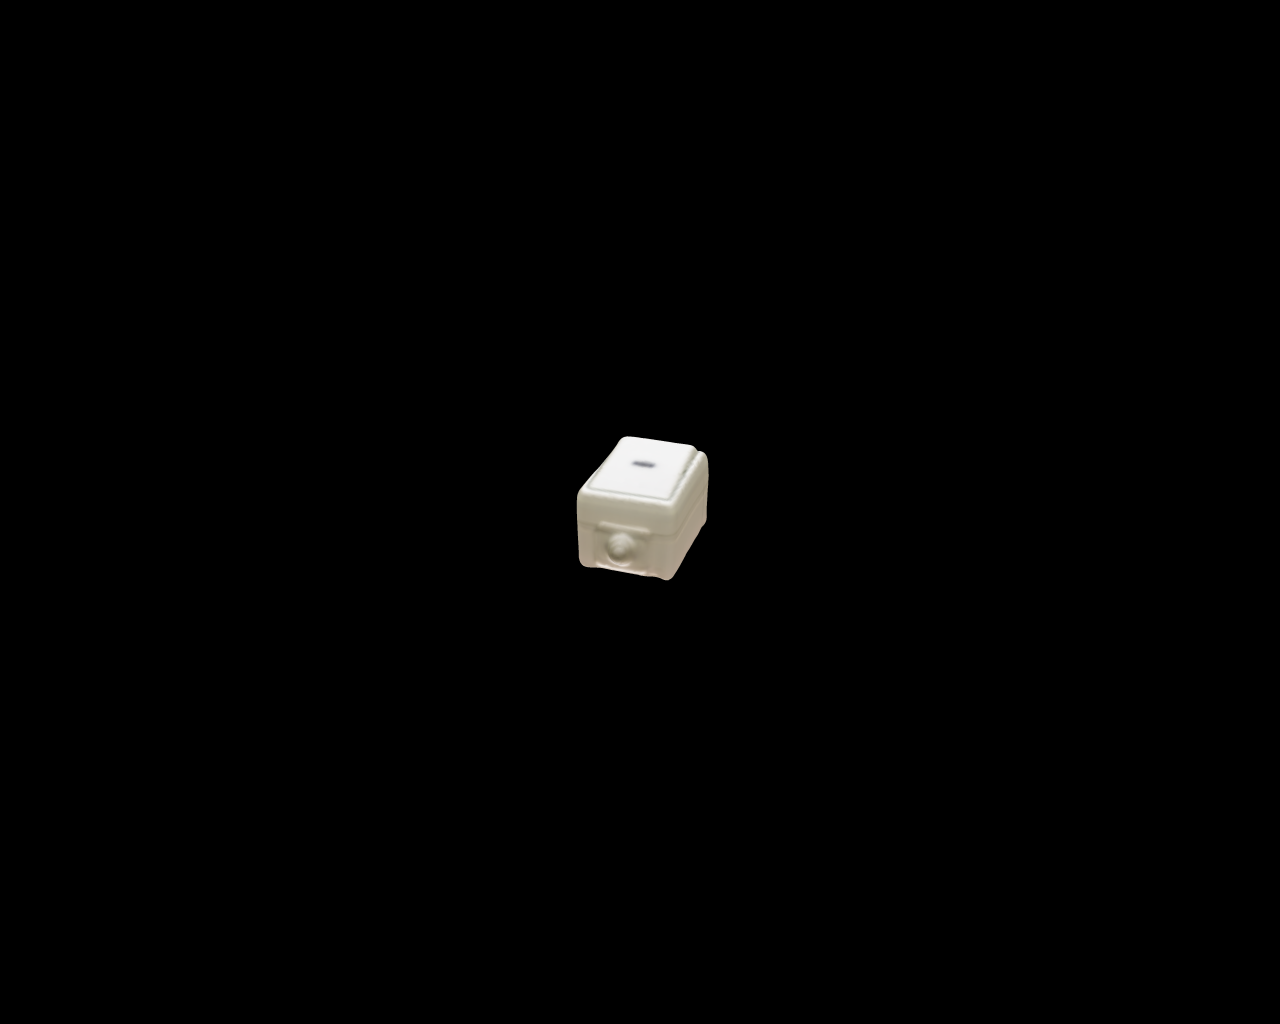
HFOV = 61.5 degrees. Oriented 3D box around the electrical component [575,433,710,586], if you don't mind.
[{"bbox_3d":[0.001,-0.003,0.650,0.062,0.061,0.096,9,30,17],"label":"electrical component"}]
